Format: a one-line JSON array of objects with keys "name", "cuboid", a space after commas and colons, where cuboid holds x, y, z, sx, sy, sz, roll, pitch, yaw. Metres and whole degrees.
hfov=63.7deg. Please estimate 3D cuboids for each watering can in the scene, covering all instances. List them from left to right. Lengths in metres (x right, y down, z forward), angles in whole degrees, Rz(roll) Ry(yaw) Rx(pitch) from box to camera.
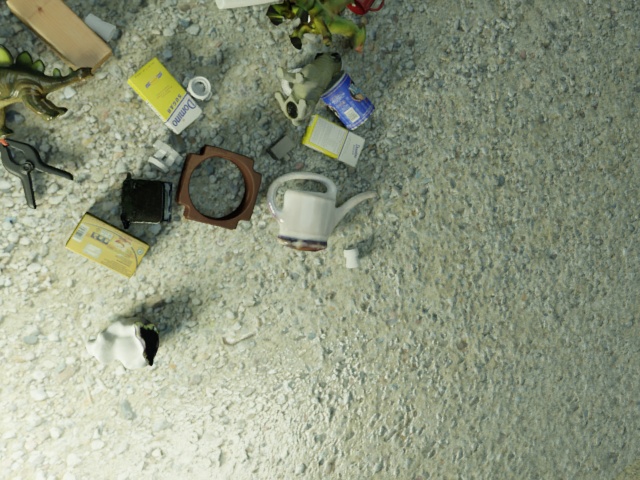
[{"name": "watering can", "cuboid": [0.005, -0.075, 1.483, 0.347, 0.104, 0.224, 8, 93, -25]}]

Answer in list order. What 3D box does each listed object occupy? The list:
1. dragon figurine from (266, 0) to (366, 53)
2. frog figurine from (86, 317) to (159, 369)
[{"name": "dragon figurine", "cuboid": [-0.018, -0.661, 1.396, 0.406, 0.121, 0.247, 46, 61, -20]}, {"name": "frog figurine", "cuboid": [-0.495, 0.265, 1.300, 0.159, 0.125, 0.135, -14, 114, 14]}]
